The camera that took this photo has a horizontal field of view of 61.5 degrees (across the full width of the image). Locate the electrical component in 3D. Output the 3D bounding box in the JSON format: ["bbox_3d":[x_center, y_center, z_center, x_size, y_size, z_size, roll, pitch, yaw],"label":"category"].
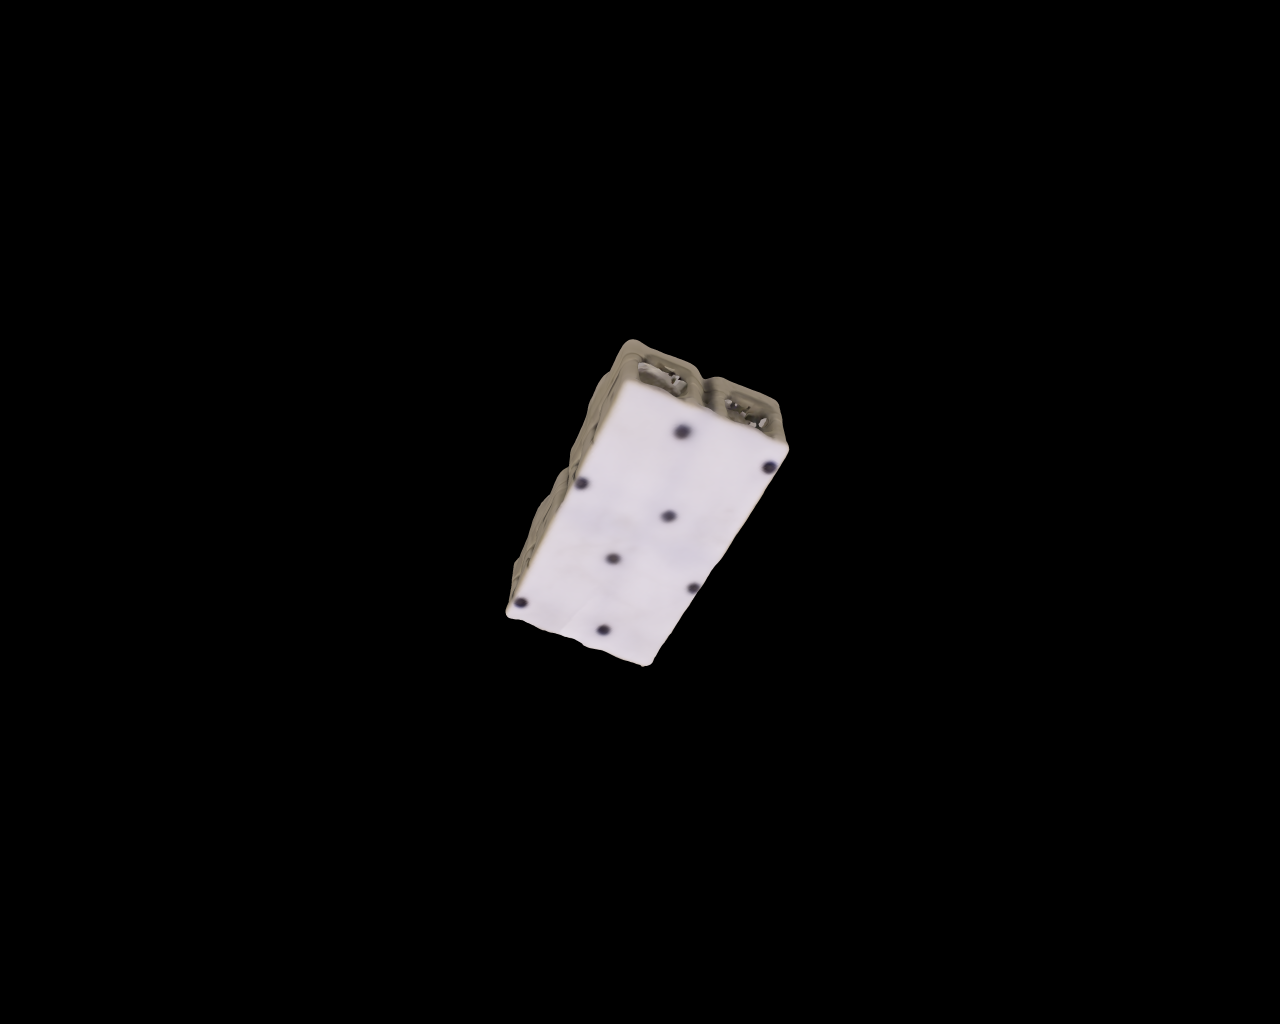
[{"bbox_3d":[0.001,-0.003,0.650,0.105,0.186,0.060,21,32,-14],"label":"electrical component"}]
